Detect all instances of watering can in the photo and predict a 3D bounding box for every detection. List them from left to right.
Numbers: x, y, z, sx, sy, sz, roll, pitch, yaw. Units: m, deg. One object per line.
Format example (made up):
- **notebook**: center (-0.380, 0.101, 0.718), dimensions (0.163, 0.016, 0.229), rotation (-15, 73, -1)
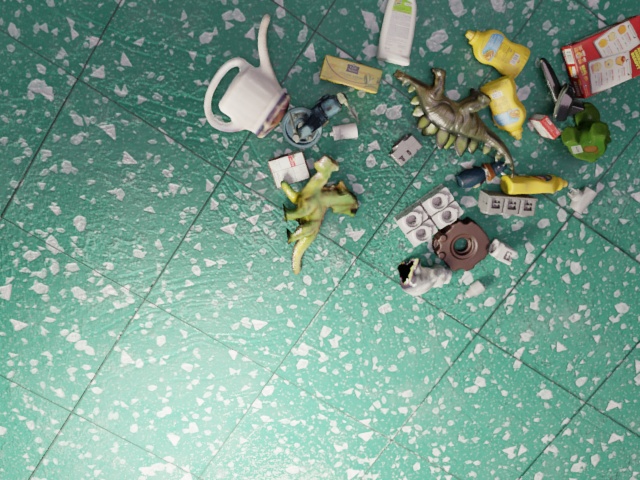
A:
- **watering can**: center (-0.180, -0.445, 1.477), dimensions (0.223, 0.105, 0.345), rotation (36, 100, -12)

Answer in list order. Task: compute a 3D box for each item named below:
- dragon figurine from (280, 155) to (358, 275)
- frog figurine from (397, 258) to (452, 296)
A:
- **dragon figurine**: center (0.005, -0.080, 1.581), dimensions (0.243, 0.125, 0.401), rotation (-12, 126, -8)
- **frog figurine**: center (0.339, 0.128, 1.643), dimensions (0.159, 0.126, 0.134), rotation (22, 137, -17)
